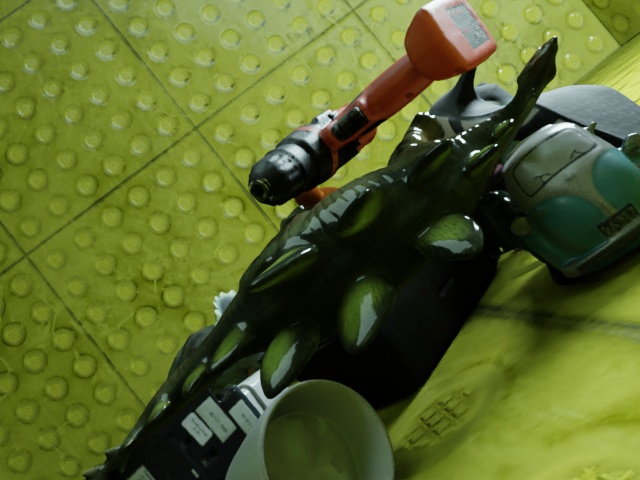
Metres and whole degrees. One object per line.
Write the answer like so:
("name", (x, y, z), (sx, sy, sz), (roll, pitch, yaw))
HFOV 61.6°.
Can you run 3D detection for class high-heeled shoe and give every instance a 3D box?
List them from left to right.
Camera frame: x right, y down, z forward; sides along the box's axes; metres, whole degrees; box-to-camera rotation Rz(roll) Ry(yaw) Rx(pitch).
("high-heeled shoe", (0.206, -0.088, 0.529), (0.086, 0.249, 0.145), (-28, -37, -27))

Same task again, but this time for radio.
("radio", (0.078, 0.072, 0.535), (0.131, 0.073, 0.229), (-39, -2, 43))

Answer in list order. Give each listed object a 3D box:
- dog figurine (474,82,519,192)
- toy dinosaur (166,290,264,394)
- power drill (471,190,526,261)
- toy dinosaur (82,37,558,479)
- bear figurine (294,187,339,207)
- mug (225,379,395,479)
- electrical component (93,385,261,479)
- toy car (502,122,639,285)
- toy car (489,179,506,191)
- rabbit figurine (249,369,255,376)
("dog figurine", (0.162, -0.079, 0.704), (0.219, 0.108, 0.191), (-45, -12, -5))
("toy dinosaur", (-0.166, 0.194, 0.815), (0.405, 0.131, 0.192), (-29, 44, 52))
("power drill", (0.255, -0.059, 0.630), (0.207, 0.086, 0.232), (-31, -4, -20))
("toy dinosaur", (0.004, 0.022, 0.407), (0.471, 0.105, 0.198), (-44, 2, 9))
("bear figurine", (0.000, 0.000, 0.737), (0.132, 0.120, 0.195), (-111, 25, -59))
("mug", (-0.021, 0.149, 0.314), (0.109, 0.081, 0.107), (-46, -7, -43))
("electrical component", (-0.105, 0.192, 0.466), (0.134, 0.115, 0.058), (-37, 2, -38))
("toy car", (0.193, -0.040, 0.414), (0.109, 0.103, 0.161), (-38, 1, 16))
("toy car", (0.313, -0.107, 0.800), (0.202, 0.073, 0.056), (-38, 2, -2))
("rabbit figurine", (-0.091, 0.189, 0.903), (0.173, 0.162, 0.122), (-59, 2, 26))
